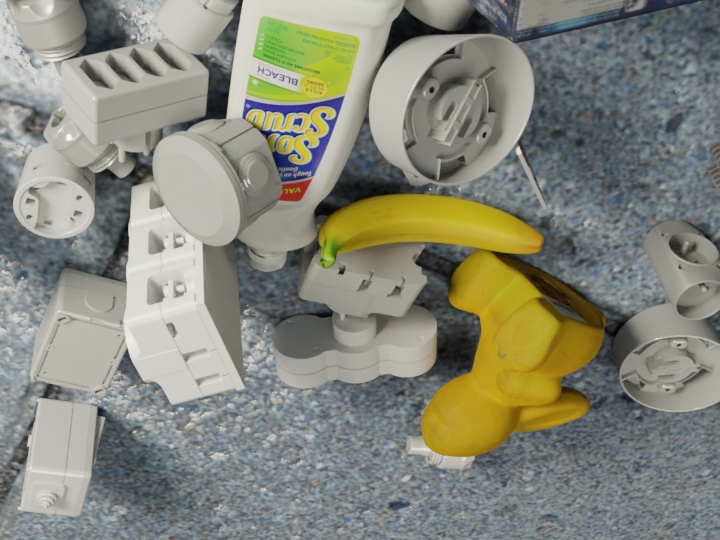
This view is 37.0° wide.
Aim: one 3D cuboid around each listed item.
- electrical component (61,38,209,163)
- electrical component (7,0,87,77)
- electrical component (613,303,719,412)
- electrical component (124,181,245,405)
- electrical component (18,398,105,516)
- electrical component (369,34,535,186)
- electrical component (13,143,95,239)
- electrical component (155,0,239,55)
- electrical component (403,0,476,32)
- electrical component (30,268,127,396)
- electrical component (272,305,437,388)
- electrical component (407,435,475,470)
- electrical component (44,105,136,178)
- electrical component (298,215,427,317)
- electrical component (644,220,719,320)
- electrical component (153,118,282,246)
[{"bbox_3d":[-0.150,-0.104,0.717,0.083,0.047,0.075,-21,141,-32],"label":"electrical component"},{"bbox_3d":[-0.196,-0.154,0.691,0.043,0.043,0.062,-11,133,2],"label":"electrical component"},{"bbox_3d":[0.278,0.079,0.958,0.099,0.064,0.099,-4,132,-5],"label":"electrical component"},{"bbox_3d":[-0.129,0.010,0.776,0.062,0.150,0.089,-15,132,4],"label":"electrical component"},{"bbox_3d":[-0.259,0.168,0.935,0.061,0.096,0.061,10,129,-17],"label":"electrical component"},{"bbox_3d":[0.057,-0.104,0.692,0.099,0.064,0.099,-14,114,-35],"label":"electrical component"},{"bbox_3d":[-0.217,-0.058,0.771,0.055,0.047,0.055,-4,132,-5],"label":"electrical component"},{"bbox_3d":[-0.098,-0.174,0.689,0.040,0.040,0.078,28,122,-29],"label":"electrical component"},{"bbox_3d":[0.056,-0.187,0.692,0.055,0.055,0.047,14,131,-20],"label":"electrical component"},{"bbox_3d":[-0.222,0.052,0.860,0.062,0.061,0.096,16,127,-22],"label":"electrical component"},{"bbox_3d":[-0.004,0.052,0.899,0.138,0.052,0.073,-6,132,-3],"label":"electrical component"},{"bbox_3d":[0.076,0.167,1.021,0.062,0.043,0.043,4,131,-10],"label":"electrical component"},{"bbox_3d":[-0.185,-0.089,0.751,0.043,0.043,0.062,-33,129,20],"label":"electrical component"},{"bbox_3d":[0.000,0.000,0.846,0.089,0.050,0.055,11,143,-15],"label":"electrical component"},{"bbox_3d":[0.282,-0.001,0.878,0.079,0.077,0.044,0,131,-10],"label":"electrical component"},{"bbox_3d":[-0.096,-0.061,0.721,0.080,0.051,0.080,25,133,30],"label":"electrical component"}]
